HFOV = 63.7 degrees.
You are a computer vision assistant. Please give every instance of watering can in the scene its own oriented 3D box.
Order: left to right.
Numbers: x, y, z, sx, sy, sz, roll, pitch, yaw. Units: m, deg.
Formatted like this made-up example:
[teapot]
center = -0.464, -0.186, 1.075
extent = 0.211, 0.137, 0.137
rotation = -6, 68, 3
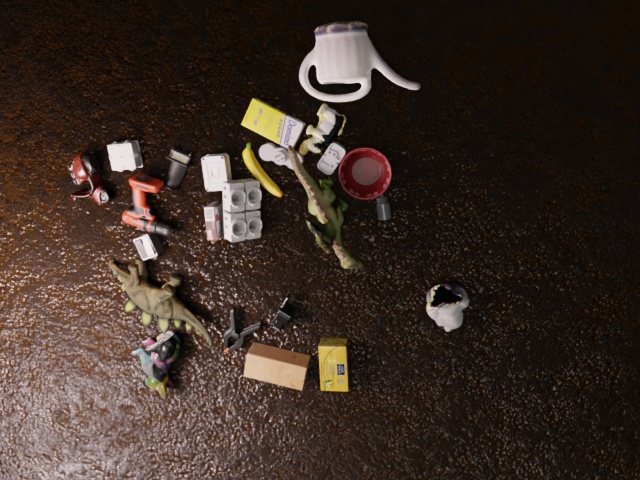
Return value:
[watering can]
center = 0.109, -0.514, 1.474
extent = 0.347, 0.105, 0.222
rotation = -2, 104, 9

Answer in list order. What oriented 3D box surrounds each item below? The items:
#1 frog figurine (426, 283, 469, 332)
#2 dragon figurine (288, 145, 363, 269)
[frog figurine]
center = 0.411, 0.212, 1.639
extent = 0.137, 0.125, 0.156
rotation = -32, 135, 7
[dragon figurine]
center = 0.005, -0.077, 1.520
extent = 0.121, 0.248, 0.405
rotation = -31, 112, 16
